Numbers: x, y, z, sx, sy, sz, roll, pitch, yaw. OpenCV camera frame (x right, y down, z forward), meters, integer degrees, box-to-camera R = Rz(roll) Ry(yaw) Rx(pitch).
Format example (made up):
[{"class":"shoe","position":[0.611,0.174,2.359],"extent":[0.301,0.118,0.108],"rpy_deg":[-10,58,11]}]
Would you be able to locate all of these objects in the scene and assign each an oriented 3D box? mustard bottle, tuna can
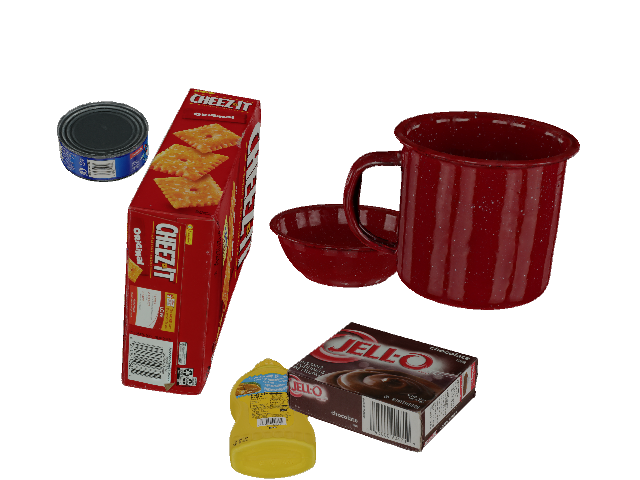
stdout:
[{"class":"mustard bottle","position":[-0.059,0.198,1.253],"extent":[0.096,0.058,0.191],"rpy_deg":[-3,27,-3]},{"class":"tuna can","position":[-0.207,-0.095,1.022],"extent":[0.086,0.034,0.086],"rpy_deg":[3,43,-3]}]

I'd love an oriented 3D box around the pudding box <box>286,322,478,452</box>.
[{"class":"pudding box","position":[0.046,0.104,0.779],"extent":[0.114,0.039,0.089],"rpy_deg":[16,29,30]}]

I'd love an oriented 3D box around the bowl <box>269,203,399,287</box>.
[{"class":"bowl","position":[0.028,0.008,1.109],"extent":[0.162,0.055,0.162],"rpy_deg":[1,17,-1]}]

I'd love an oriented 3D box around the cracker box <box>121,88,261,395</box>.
[{"class":"cracker box","position":[-0.100,-0.005,0.865],"extent":[0.072,0.164,0.213],"rpy_deg":[9,31,2]}]

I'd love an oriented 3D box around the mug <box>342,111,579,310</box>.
[{"class":"mug","position":[0.070,-0.017,0.554],"extent":[0.117,0.081,0.093],"rpy_deg":[3,22,1]}]
